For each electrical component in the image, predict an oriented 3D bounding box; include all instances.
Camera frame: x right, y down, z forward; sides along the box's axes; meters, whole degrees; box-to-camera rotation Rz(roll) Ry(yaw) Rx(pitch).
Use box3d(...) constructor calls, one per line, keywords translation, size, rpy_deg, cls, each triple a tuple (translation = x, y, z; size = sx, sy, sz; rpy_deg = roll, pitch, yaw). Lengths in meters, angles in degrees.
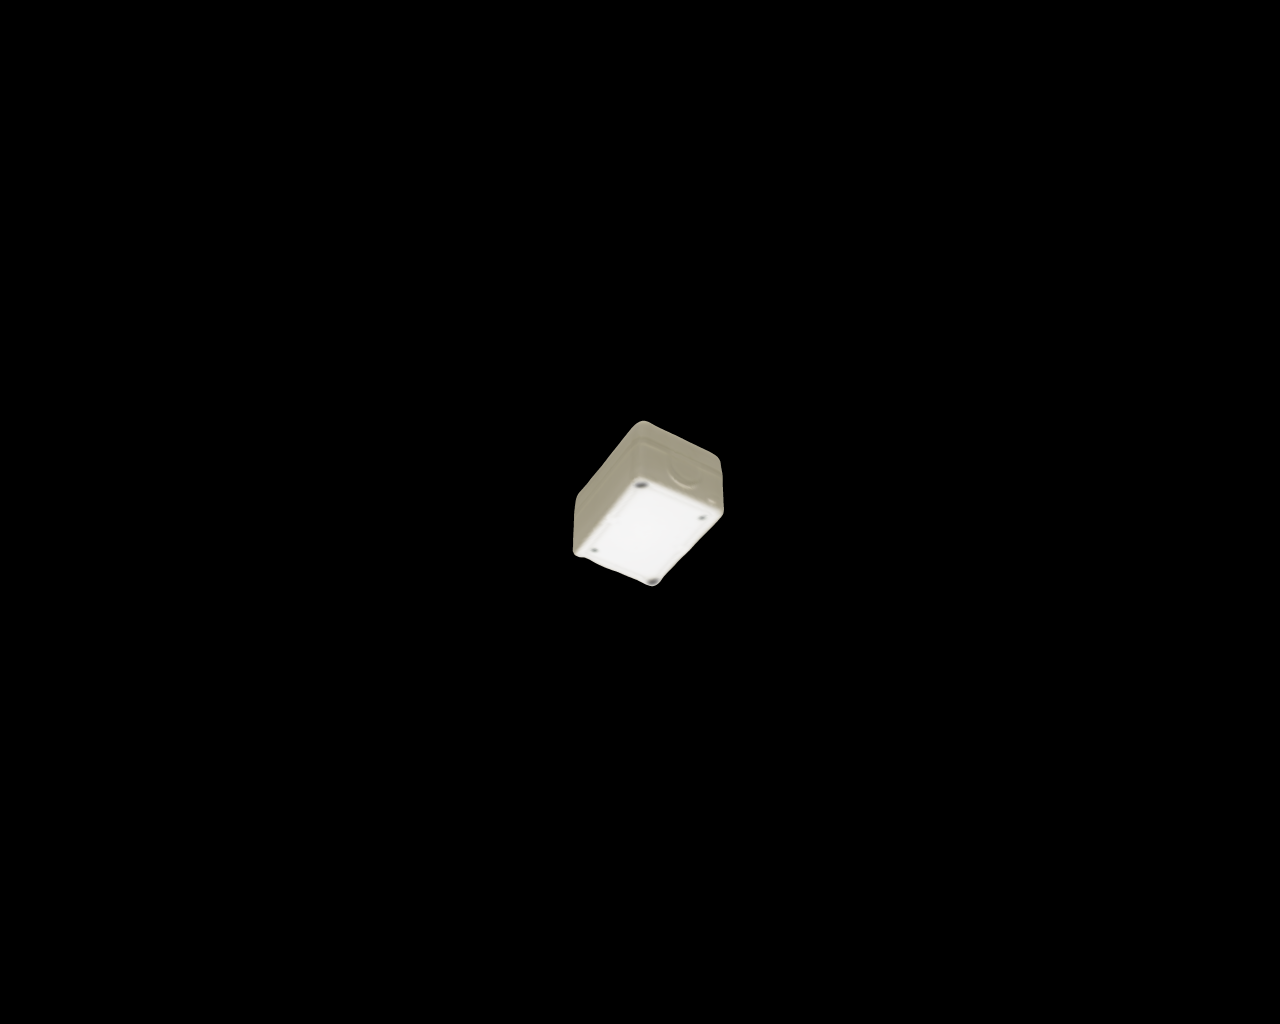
box3d(translation=(0.001, -0.003, 0.650), size=(0.062, 0.061, 0.096), rpy_deg=(24, -50, -22), cls="electrical component")
